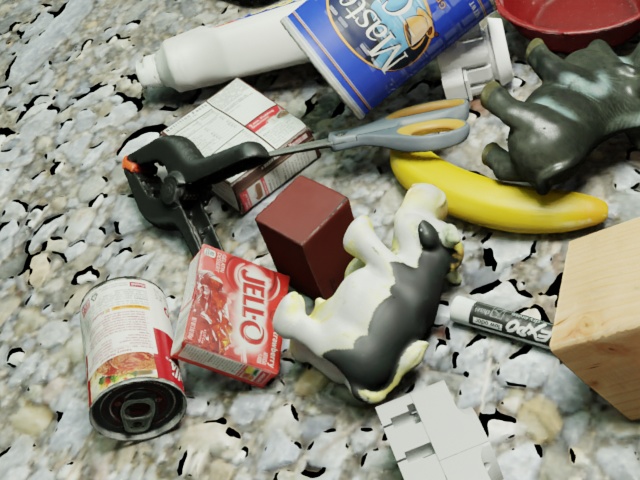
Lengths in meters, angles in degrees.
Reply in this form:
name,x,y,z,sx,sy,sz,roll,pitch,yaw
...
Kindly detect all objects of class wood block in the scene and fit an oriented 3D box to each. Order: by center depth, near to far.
name,x,y,z,sx,sy,sz,roll,pitch,yaw
wood block,0.247,0.028,0.610,0.207,0.090,0.090,-24,35,44

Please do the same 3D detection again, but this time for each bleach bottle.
name,x,y,z,sx,sy,sz,roll,pitch,yaw
bleach bottle,-0.046,-0.181,0.964,0.251,0.068,0.102,-15,15,8

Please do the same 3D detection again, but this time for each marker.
name,x,y,z,sx,sy,sz,roll,pitch,yaw
marker,0.146,0.063,0.727,0.121,0.020,0.020,16,57,29

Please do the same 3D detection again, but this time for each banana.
name,x,y,z,sx,sy,sz,roll,pitch,yaw
banana,0.120,-0.043,0.816,0.198,0.037,0.069,29,64,36

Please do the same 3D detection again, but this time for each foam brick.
name,x,y,z,sx,sy,sz,roll,pitch,yaw
foam brick,-0.005,0.001,0.792,0.051,0.078,0.053,30,64,35

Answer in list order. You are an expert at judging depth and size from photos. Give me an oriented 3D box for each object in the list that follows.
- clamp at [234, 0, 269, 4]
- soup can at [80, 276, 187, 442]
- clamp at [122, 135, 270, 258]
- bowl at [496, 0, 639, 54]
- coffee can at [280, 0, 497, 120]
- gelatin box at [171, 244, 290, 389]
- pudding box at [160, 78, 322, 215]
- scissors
name,x,y,z,sx,sy,sz,roll,pitch,yaw
clamp,-0.024,-0.273,1.067,0.210,0.036,0.164,-12,46,11
soup can,-0.137,0.084,0.771,0.068,0.068,0.102,-20,46,1
clamp,-0.107,-0.029,0.864,0.172,0.039,0.120,16,93,49
bowl,0.226,-0.209,0.914,0.162,0.055,0.162,-10,48,11
coffee can,0.054,-0.178,0.848,0.140,0.102,0.103,-39,47,6
gelatin box,-0.063,0.054,0.771,0.073,0.030,0.089,22,48,-18
pudding box,-0.069,-0.083,0.915,0.090,0.039,0.114,-39,48,-16
scissors,0.030,-0.075,0.837,0.201,0.016,0.096,-17,24,-10
